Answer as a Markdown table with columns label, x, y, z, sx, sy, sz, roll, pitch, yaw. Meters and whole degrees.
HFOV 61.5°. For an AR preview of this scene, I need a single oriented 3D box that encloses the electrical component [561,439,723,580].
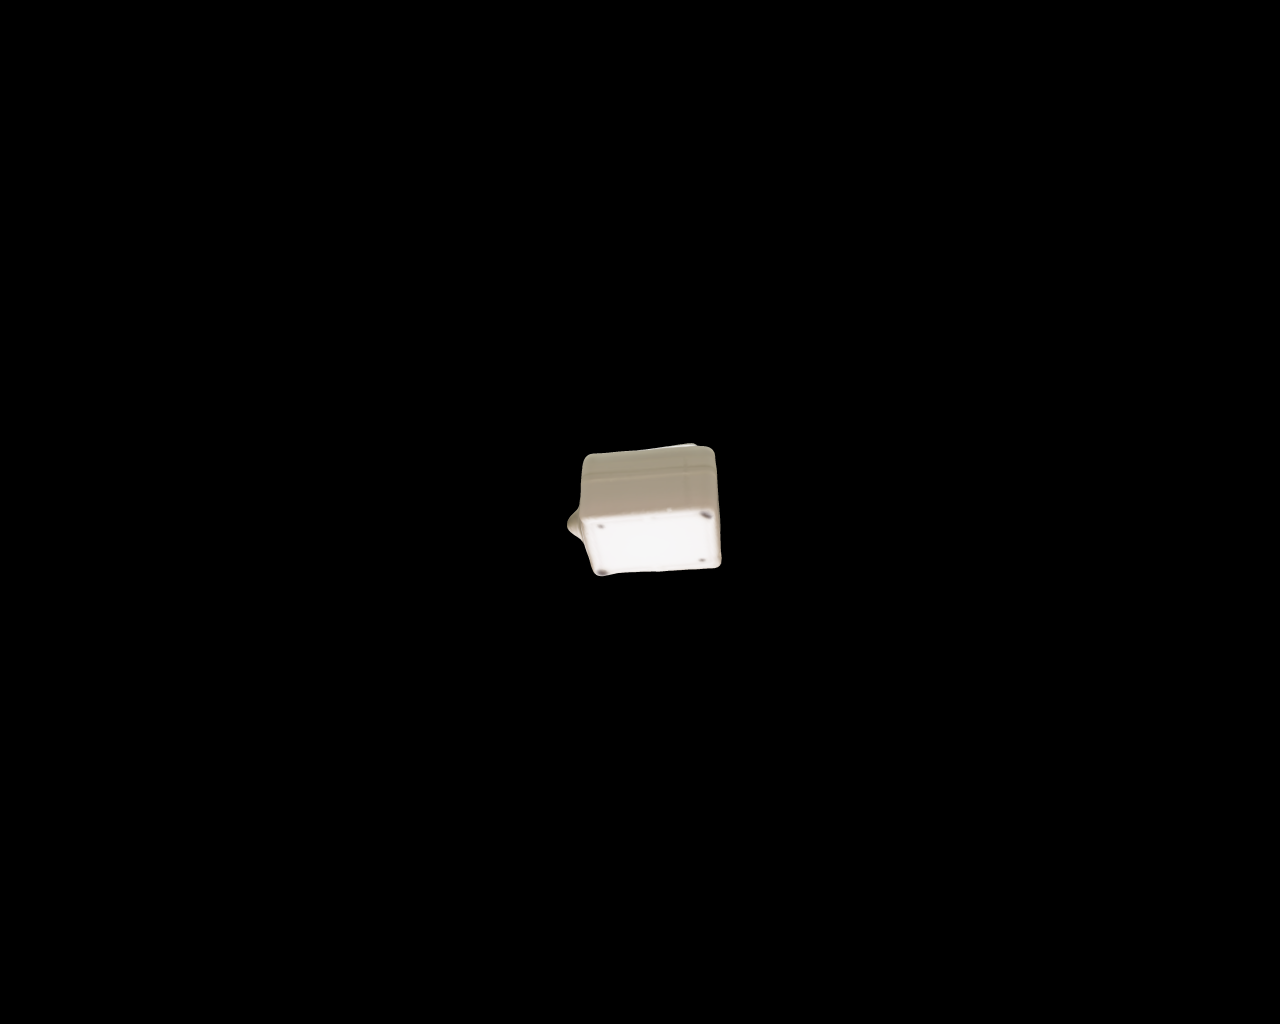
| label | x | y | z | sx | sy | sz | roll | pitch | yaw |
| --- | --- | --- | --- | --- | --- | --- | --- | --- | --- |
| electrical component | 0.001 | -0.003 | 0.650 | 0.096 | 0.061 | 0.061 | -4 | -39 | 5 |
